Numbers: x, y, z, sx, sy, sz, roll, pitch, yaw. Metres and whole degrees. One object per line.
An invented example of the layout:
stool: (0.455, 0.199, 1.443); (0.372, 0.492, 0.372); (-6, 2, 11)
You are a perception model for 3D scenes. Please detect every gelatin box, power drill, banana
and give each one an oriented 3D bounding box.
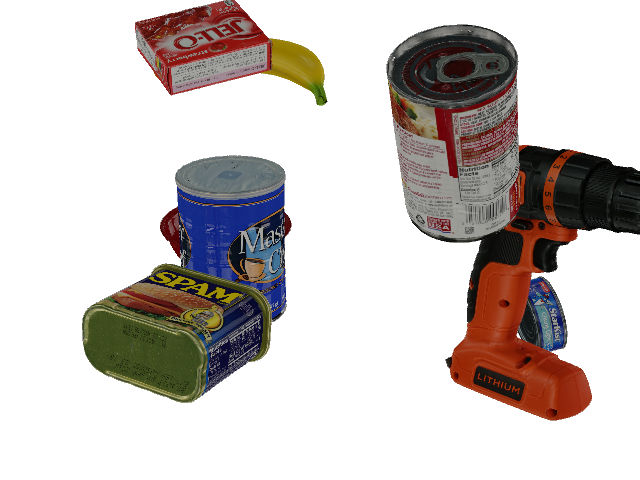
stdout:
gelatin box: (-0.092, -0.154, 0.840); (0.089, 0.030, 0.073); (-18, 45, -20)
power drill: (0.159, 0.027, 0.753); (0.057, 0.188, 0.185); (-12, 21, -41)
banana: (-0.076, -0.184, 1.109); (0.198, 0.037, 0.069); (10, 44, 19)

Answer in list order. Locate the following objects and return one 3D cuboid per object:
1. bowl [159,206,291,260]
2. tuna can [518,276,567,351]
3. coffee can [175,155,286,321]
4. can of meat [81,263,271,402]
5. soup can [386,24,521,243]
bowl: (-0.117, 0.002, 1.324); (0.162, 0.055, 0.162); (1, 27, -1)
tuna can: (0.246, 0.086, 1.210); (0.033, 0.086, 0.086); (-15, 2, -7)
coffee can: (-0.084, 0.001, 1.021); (0.103, 0.140, 0.103); (0, 24, 0)
can of meat: (-0.098, 0.062, 0.723); (0.102, 0.057, 0.083); (15, 23, 24)
soup can: (0.076, -0.056, 0.585); (0.068, 0.068, 0.102); (0, -44, 13)
